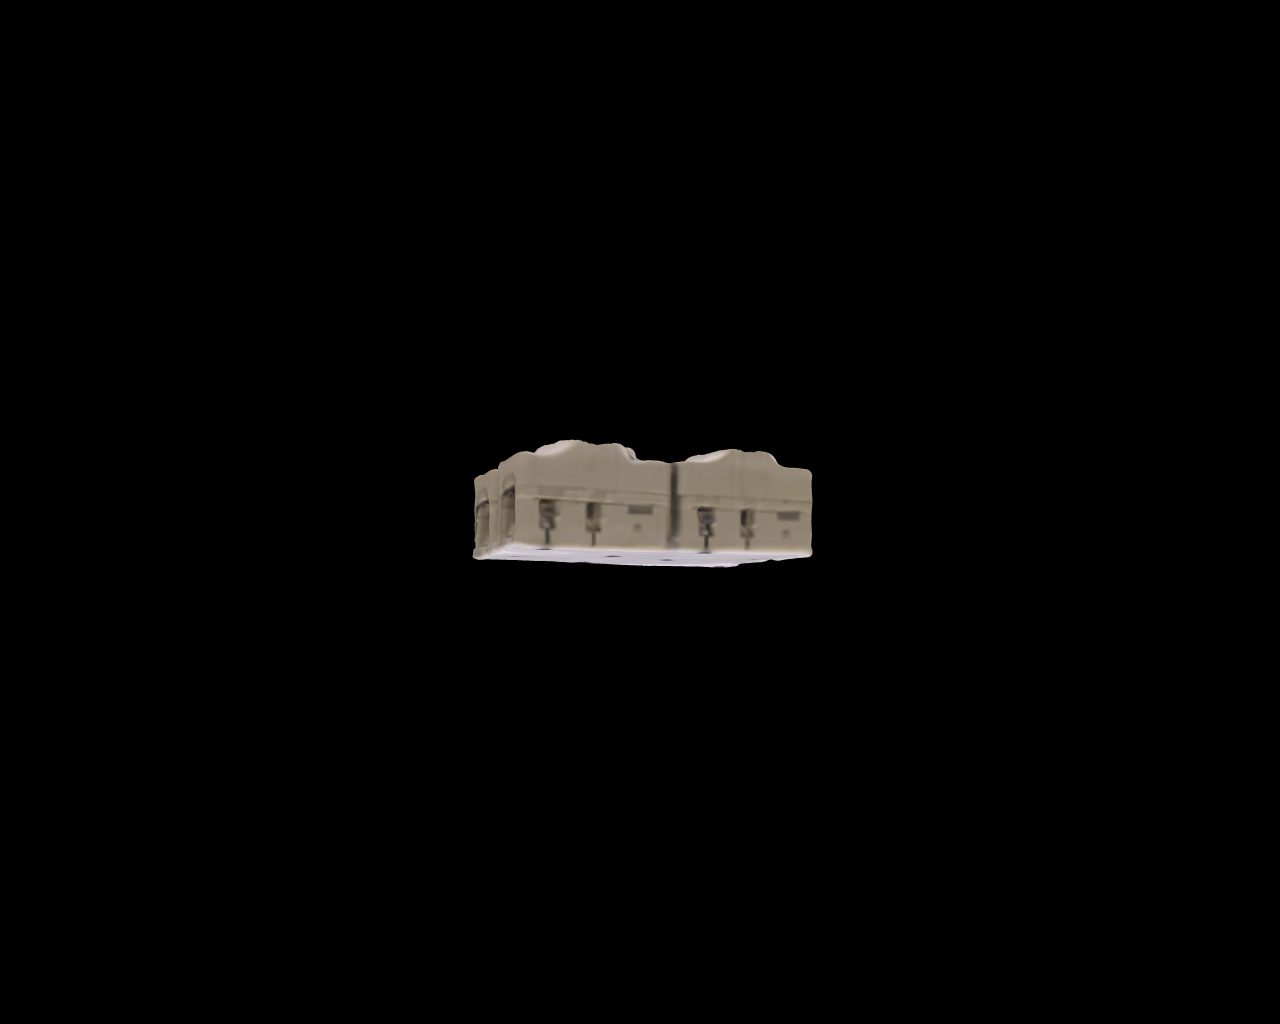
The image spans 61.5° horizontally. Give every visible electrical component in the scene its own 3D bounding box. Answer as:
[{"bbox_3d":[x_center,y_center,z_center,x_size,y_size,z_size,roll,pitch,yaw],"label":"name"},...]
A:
[{"bbox_3d":[0.001,-0.003,0.650,0.186,0.060,0.105,3,-7,-22],"label":"electrical component"}]
